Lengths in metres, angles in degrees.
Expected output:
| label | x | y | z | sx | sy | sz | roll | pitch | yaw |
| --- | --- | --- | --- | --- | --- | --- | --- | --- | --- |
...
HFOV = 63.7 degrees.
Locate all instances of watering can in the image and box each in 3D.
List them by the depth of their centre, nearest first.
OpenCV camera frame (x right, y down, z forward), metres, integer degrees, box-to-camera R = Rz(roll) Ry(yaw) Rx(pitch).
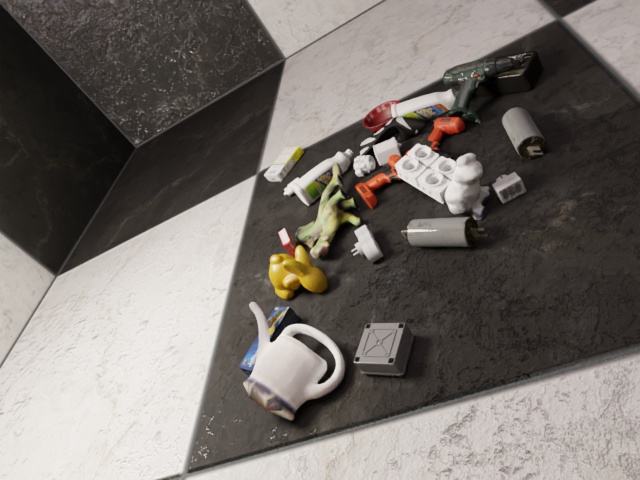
| label | x | y | z | sx | sy | sz | roll | pitch | yaw |
| --- | --- | --- | --- | --- | --- | --- | --- | --- | --- |
| watering can | -0.103 | 0.296 | 1.273 | 0.350 | 0.228 | 0.102 | 22 | -28 | 35 |

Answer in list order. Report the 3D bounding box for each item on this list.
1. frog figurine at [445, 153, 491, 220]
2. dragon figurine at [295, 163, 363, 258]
| label | x | y | z | sx | sy | sz | roll | pitch | yaw |
| --- | --- | --- | --- | --- | --- | --- | --- | --- | --- |
| frog figurine | 0.374 | -0.146 | 1.348 | 0.123 | 0.139 | 0.157 | 15 | -31 | 53 |
| dragon figurine | 0.005 | -0.085 | 1.686 | 0.241 | 0.120 | 0.419 | -37 | 30 | 17 |
